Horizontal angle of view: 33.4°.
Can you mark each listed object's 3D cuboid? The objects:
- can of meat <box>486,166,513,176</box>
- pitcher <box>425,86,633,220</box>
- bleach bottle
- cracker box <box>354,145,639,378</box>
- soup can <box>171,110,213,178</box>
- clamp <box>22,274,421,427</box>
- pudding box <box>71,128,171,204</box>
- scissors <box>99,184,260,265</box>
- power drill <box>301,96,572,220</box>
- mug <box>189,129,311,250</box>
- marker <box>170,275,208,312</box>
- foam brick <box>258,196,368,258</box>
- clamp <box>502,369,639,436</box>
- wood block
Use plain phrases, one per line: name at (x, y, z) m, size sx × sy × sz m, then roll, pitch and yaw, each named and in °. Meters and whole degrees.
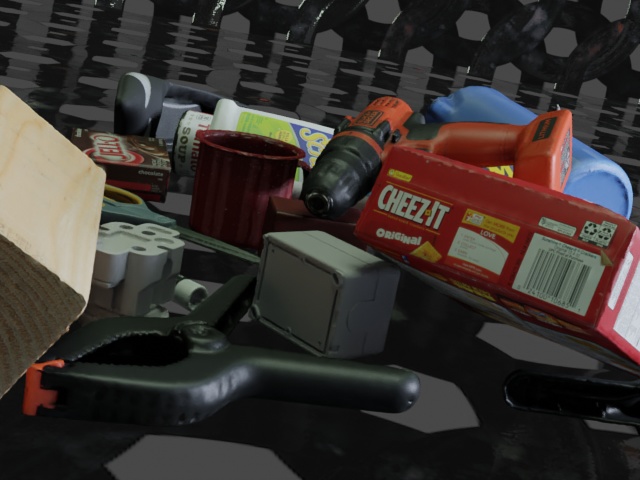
can of meat at (0.138, -0.022, 0.911) m, size 0.102 × 0.057 × 0.084 m, roll -19°, pitch 70°, yaw -19°
pitcher at (0.219, -0.063, 1.121) m, size 0.149 × 0.145 × 0.243 m, roll -8°, pitch 25°, yaw -21°
bleach bottle at (0.020, -0.060, 0.982) m, size 0.251 × 0.068 × 0.102 m, roll 10°, pitch 56°, yaw 2°
cracker box at (0.144, 0.021, 0.697) m, size 0.164 × 0.072 × 0.213 m, roll 21°, pitch -4°, yaw 33°
soup can at (-0.091, -0.088, 1.069) m, size 0.102 × 0.068 × 0.068 m, roll 12°, pitch 15°, yaw 5°
clamp at (-0.057, 0.068, 0.581) m, size 0.165 × 0.036 × 0.209 m, roll 23°, pitch 21°, yaw 37°
pudding box at (-0.187, -0.070, 0.987) m, size 0.090 × 0.039 × 0.113 m, roll 7°, pitch 16°, yaw -13°
scissors at (-0.145, -0.012, 0.852) m, size 0.096 × 0.016 × 0.202 m, roll -6°, pitch 23°, yaw -44°
power drill at (0.094, -0.062, 0.828) m, size 0.188 × 0.057 × 0.184 m, roll 7°, pitch 31°, yaw 20°
mug at (-0.055, -0.042, 0.899) m, size 0.117 × 0.081 × 0.093 m, roll -2°, pitch 20°, yaw -39°
marker at (-0.123, 0.021, 0.742) m, size 0.121 × 0.020 × 0.020 m, roll 24°, pitch 19°, yaw 39°
foam brick at (-0.005, 0.001, 0.836) m, size 0.078 × 0.053 × 0.051 m, roll 9°, pitch 15°, yaw -14°
clamp at (0.207, 0.105, 0.630) m, size 0.171 × 0.039 × 0.120 m, roll 3°, pitch 15°, yaw -26°
wood block at (-0.180, -0.002, 0.574) m, size 0.090 × 0.091 × 0.206 m, roll 42°, pitch 9°, yaw -20°
